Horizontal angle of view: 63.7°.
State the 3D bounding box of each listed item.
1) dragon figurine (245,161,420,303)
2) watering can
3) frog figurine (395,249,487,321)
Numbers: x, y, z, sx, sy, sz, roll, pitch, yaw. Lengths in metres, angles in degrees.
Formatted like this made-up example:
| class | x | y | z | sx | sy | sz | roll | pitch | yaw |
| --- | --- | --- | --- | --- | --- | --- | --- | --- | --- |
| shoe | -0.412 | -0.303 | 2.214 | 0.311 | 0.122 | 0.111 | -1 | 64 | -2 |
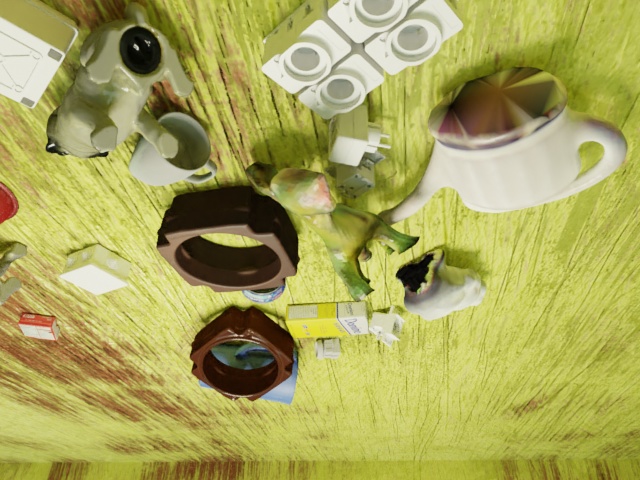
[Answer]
| class | x | y | z | sx | sy | sz | roll | pitch | yaw |
| --- | --- | --- | --- | --- | --- | --- | --- | --- | --- |
| dragon figurine | 0.002 | -0.037 | 0.732 | 0.243 | 0.122 | 0.409 | 41 | 178 | -1 |
| watering can | 0.201 | -0.098 | 0.667 | 0.346 | 0.106 | 0.220 | -12 | 143 | 25 |
| frog figurine | 0.236 | 0.100 | 0.954 | 0.158 | 0.125 | 0.135 | 32 | 117 | -21 |
